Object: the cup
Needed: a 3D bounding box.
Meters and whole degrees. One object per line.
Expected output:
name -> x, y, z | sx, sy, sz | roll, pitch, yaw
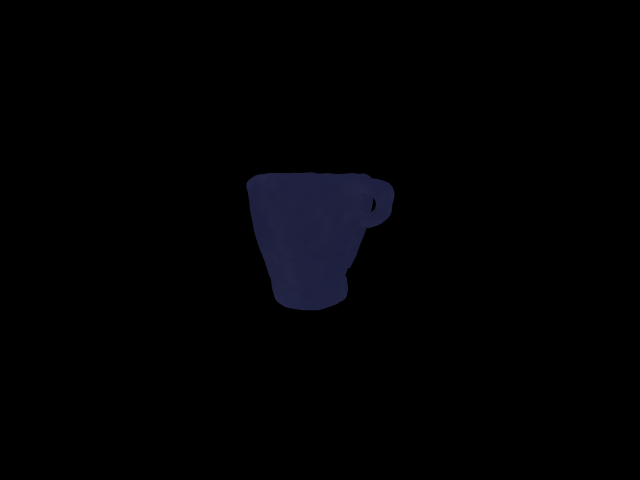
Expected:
cup -> 0.004, 0.001, 0.400 | 0.117, 0.095, 0.092 | 4, 6, 44
